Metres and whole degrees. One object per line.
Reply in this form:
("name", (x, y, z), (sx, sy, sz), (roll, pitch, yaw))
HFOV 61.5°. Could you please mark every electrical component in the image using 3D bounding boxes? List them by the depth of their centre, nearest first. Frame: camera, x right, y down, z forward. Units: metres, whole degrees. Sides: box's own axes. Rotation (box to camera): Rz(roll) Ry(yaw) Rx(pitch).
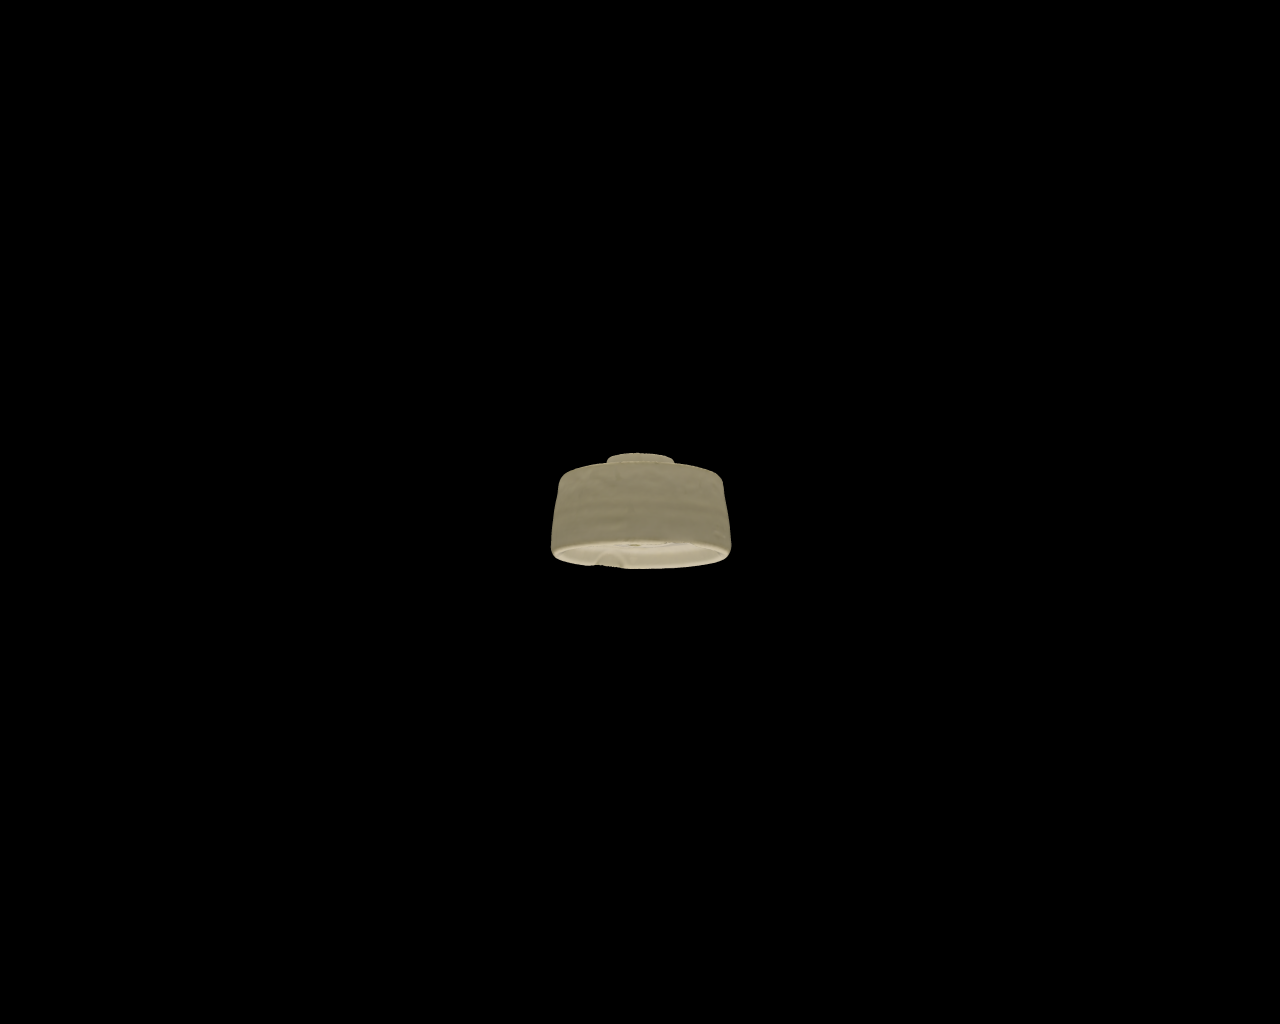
("electrical component", (0.001, -0.003, 0.650), (0.108, 0.060, 0.108), (0, -11, 0))
